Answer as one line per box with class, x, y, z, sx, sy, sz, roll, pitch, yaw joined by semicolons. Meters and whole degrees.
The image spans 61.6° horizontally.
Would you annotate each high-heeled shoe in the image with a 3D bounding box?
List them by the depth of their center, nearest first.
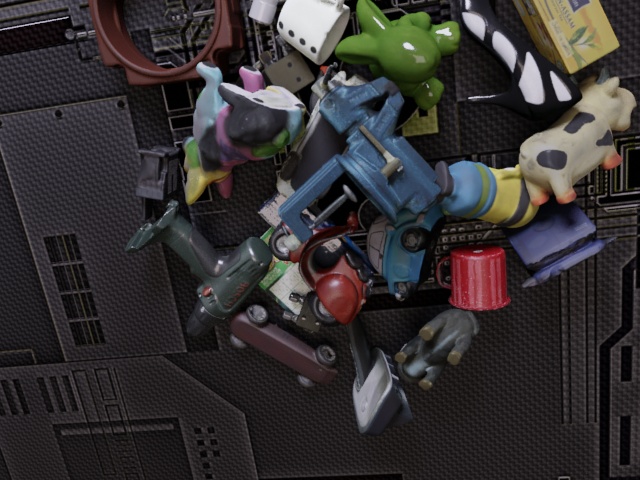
high-heeled shoe;0.259;-0.278;0.697;0.145;0.086;0.248;-2;94;19

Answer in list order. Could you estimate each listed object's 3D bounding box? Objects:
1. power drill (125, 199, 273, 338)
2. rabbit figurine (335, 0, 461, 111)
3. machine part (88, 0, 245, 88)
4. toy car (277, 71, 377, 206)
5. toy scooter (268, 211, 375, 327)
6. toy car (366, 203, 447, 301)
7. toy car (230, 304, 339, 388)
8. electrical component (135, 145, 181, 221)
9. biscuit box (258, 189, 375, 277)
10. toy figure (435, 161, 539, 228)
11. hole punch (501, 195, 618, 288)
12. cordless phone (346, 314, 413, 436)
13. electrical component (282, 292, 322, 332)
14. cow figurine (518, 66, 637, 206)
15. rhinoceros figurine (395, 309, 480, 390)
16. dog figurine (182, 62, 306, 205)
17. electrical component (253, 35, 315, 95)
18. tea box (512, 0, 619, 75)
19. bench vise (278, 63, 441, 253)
power drill;-0.206;0.049;0.865;0.232;0.086;0.207;-38;108;25
rabbit figurine;0.110;-0.252;0.702;0.159;0.170;0.121;27;108;-3
machine part;-0.218;-0.327;0.764;0.202;0.087;0.200;-5;107;10
toy car;0.009;-0.141;0.767;0.073;0.056;0.201;28;103;-14
toy scooter;0.021;0.033;0.790;0.135;0.075;0.183;-33;96;14
toy car;0.125;0.005;0.826;0.103;0.109;0.161;23;122;24
toy car;-0.061;0.180;0.919;0.202;0.053;0.089;29;123;-4
electrical component;-0.256;-0.087;0.849;0.048;0.075;0.119;9;104;5
biscuit box;-0.002;-0.003;0.852;0.202;0.059;0.063;44;106;-7
toy figure;0.230;-0.064;0.765;0.180;0.082;0.089;2;92;-28
hole punch;0.338;-0.003;0.786;0.142;0.116;0.092;-30;93;14
cordless phone;0.077;0.198;0.858;0.089;0.147;0.184;-17;106;3
electrical component;-0.012;0.122;0.895;0.094;0.021;0.063;19;108;-1
cow figurine;0.351;-0.146;0.732;0.195;0.085;0.127;-35;106;-14
rhinoceros figurine;0.173;0.168;0.840;0.073;0.112;0.190;39;140;10
dog figurine;-0.126;-0.131;0.777;0.192;0.108;0.219;42;129;26
electrical component;-0.056;-0.239;0.796;0.078;0.045;0.102;-42;102;-12
tea box;0.306;-0.306;0.700;0.068;0.098;0.169;-31;103;15
bench vise;0.030;-0.087;0.697;0.240;0.129;0.223;-43;105;4
